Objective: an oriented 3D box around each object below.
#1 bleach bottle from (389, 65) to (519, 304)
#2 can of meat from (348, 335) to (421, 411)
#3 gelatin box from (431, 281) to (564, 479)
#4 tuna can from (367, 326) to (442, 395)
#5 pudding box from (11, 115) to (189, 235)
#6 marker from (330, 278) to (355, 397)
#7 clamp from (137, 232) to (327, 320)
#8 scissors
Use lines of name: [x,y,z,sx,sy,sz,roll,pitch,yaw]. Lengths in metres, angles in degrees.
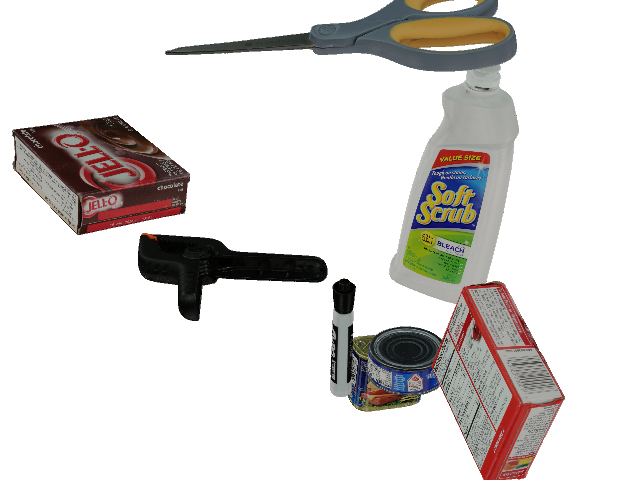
bleach bottle: [0.132,-0.060,1.041,0.103,0.251,0.068,21,38,21]
can of meat: [0.088,0.173,1.404,0.102,0.084,0.057,-4,25,-20]
gelatin box: [0.099,0.080,0.607,0.030,0.073,0.089,-4,44,-18]
tuna can: [0.093,0.128,1.147,0.086,0.034,0.086,-1,28,0]
pudding box: [-0.164,-0.051,0.792,0.089,0.039,0.114,-13,35,-37]
marker: [0.018,0.082,0.894,0.020,0.121,0.020,1,36,-1]
clamp: [-0.121,0.028,1.040,0.210,0.036,0.164,13,22,40]
scissors: [0.017,-0.128,0.629,0.202,0.016,0.096,7,42,19]
